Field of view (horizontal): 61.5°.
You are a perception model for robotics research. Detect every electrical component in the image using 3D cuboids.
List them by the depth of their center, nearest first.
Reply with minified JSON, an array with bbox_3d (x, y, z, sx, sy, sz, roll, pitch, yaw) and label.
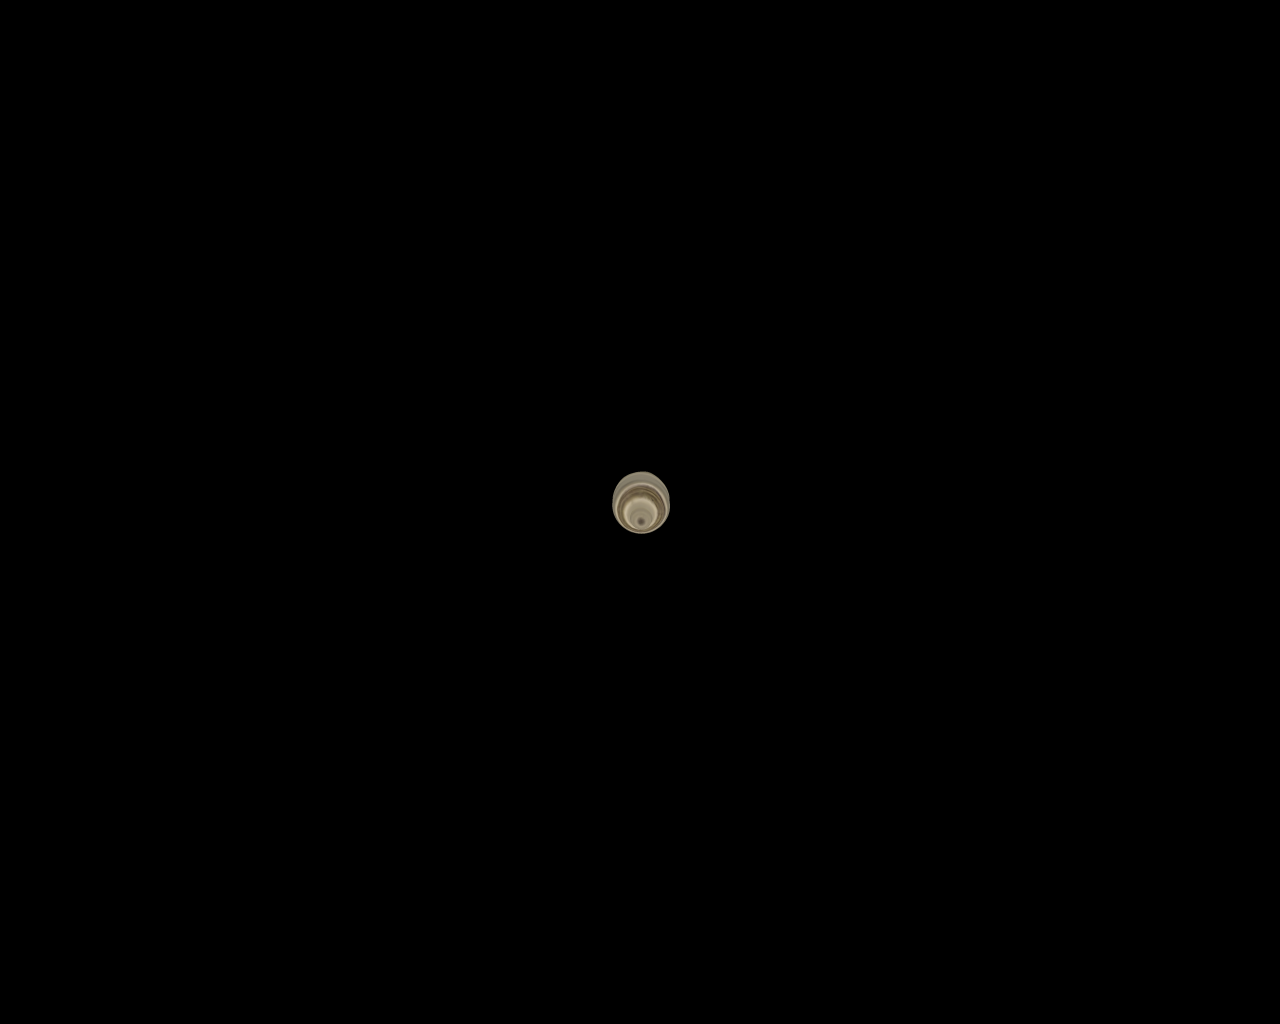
[{"bbox_3d":[0.001,-0.003,0.650,0.035,0.035,0.061,0,16,0],"label":"electrical component"}]
